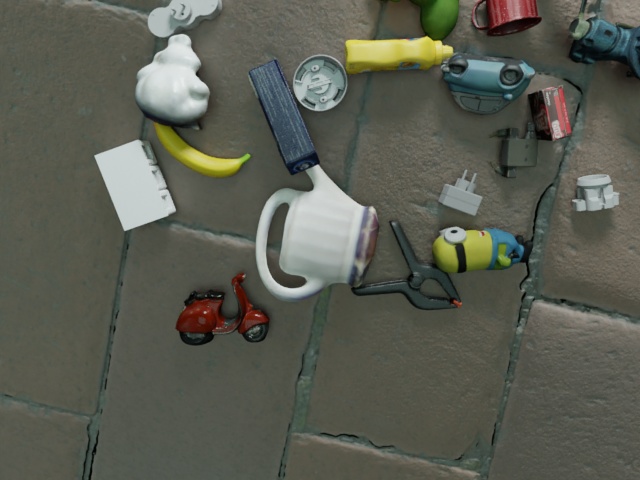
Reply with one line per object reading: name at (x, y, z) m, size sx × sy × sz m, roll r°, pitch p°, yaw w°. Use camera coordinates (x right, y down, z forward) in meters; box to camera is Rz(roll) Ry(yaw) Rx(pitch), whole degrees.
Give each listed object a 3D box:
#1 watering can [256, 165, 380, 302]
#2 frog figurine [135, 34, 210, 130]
watering can at (0.003, -0.049, 0.967) m, size 0.224 × 0.104 × 0.348 m, roll 12°, pitch 89°, yaw 2°
frog figurine at (-0.262, -0.289, 0.934) m, size 0.138 × 0.124 × 0.157 m, roll 24°, pitch 111°, yaw 17°
